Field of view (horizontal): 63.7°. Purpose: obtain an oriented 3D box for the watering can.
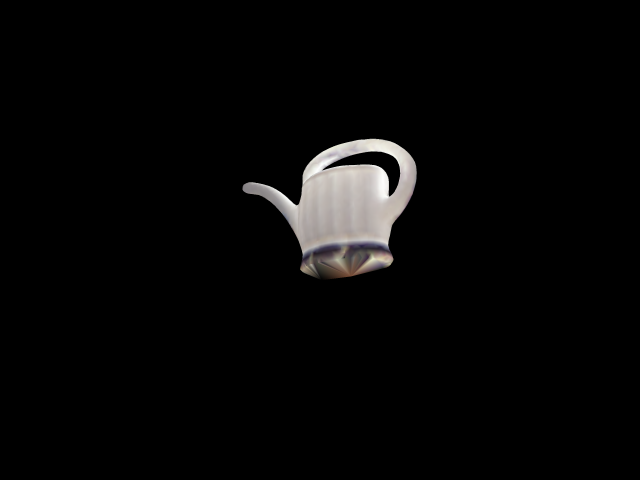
[{"bbox_3d":[0.003,-0.043,0.850,0.345,0.228,0.103,-12,-23,34],"label":"watering can"}]
